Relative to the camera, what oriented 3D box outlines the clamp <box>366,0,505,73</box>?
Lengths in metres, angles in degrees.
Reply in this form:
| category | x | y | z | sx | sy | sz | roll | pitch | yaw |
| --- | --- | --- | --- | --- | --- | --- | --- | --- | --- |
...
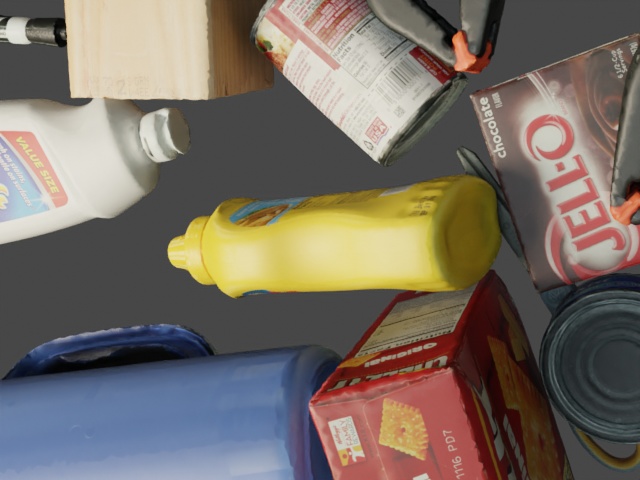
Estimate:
| category | x | y | z | sx | sy | sz | roll | pitch | yaw |
| --- | --- | --- | --- | --- | --- | --- | --- | --- | --- |
| clamp | 0.053 | -0.169 | 0.524 | 0.120 | 0.039 | 0.171 | -33 | 84 | 33 |

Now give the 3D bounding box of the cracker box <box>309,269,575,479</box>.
| category | x | y | z | sx | sy | sz | roll | pitch | yaw |
| --- | --- | --- | --- | --- | --- | --- | --- | --- | --- |
| cracker box | 0.075 | 0.115 | 0.523 | 0.072 | 0.213 | 0.164 | -18 | 94 | 16 |

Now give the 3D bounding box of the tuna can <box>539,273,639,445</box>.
| category | x | y | z | sx | sy | sz | roll | pitch | yaw |
| --- | --- | --- | --- | --- | --- | --- | --- | --- | --- |
| tuna can | 0.159 | 0.062 | 0.559 | 0.086 | 0.033 | 0.086 | 4 | 102 | 20 |

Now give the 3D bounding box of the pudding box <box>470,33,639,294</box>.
| category | x | y | z | sx | sy | sz | roll | pitch | yaw |
| --- | --- | --- | --- | --- | --- | --- | --- | --- | --- |
| pudding box | 0.139 | -0.038 | 0.552 | 0.090 | 0.039 | 0.113 | -19 | 89 | 17 |

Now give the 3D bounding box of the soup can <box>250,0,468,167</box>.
| category | x | y | z | sx | sy | sz | roll | pitch | yaw |
| --- | --- | --- | --- | --- | --- | --- | --- | --- | --- |
| soup can | 0.021 | -0.098 | 0.578 | 0.102 | 0.068 | 0.069 | 44 | 113 | 7 |

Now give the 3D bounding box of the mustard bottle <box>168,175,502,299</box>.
| category | x | y | z | sx | sy | sz | roll | pitch | yaw |
| --- | --- | --- | --- | --- | --- | --- | --- | --- | --- |
| mustard bottle | -0.004 | 0.001 | 0.593 | 0.192 | 0.096 | 0.058 | -4 | 102 | 30 |

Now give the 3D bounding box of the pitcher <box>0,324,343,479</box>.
| category | x | y | z | sx | sy | sz | roll | pitch | yaw |
| --- | --- | --- | --- | --- | --- | --- | --- | --- | --- |
| pitcher | -0.095 | 0.116 | 0.548 | 0.243 | 0.144 | 0.149 | -12 | 85 | 22 |

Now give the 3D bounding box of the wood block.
| category | x | y | z | sx | sy | sz | roll | pitch | yaw |
| --- | --- | --- | --- | --- | --- | --- | --- | --- | --- |
| wood block | -0.084 | -0.184 | 0.589 | 0.090 | 0.090 | 0.206 | 4 | 103 | 20 |

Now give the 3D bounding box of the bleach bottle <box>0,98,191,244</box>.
| category | x | y | z | sx | sy | sz | roll | pitch | yaw |
| --- | --- | --- | --- | --- | --- | --- | --- | --- | --- |
| bleach bottle | -0.201 | -0.051 | 0.683 | 0.251 | 0.068 | 0.102 | -11 | 97 | 21 |

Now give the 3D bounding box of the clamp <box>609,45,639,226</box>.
| category | x | y | z | sx | sy | sz | roll | pitch | yaw |
| --- | --- | --- | --- | --- | --- | --- | --- | --- | --- |
| clamp | 0.200 | -0.094 | 0.477 | 0.210 | 0.036 | 0.164 | -43 | 86 | 24 |

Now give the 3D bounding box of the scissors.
| category | x | y | z | sx | sy | sz | roll | pitch | yaw |
| --- | --- | --- | --- | --- | --- | --- | --- | --- | --- |
| scissors | 0.152 | 0.030 | 0.583 | 0.096 | 0.016 | 0.202 | -18 | 94 | 23 |

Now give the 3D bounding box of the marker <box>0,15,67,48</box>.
| category | x | y | z | sx | sy | sz | roll | pitch | yaw |
| --- | --- | --- | --- | --- | --- | --- | --- | --- | --- |
| marker | -0.213 | -0.137 | 0.691 | 0.121 | 0.020 | 0.020 | 7 | 104 | 21 |
